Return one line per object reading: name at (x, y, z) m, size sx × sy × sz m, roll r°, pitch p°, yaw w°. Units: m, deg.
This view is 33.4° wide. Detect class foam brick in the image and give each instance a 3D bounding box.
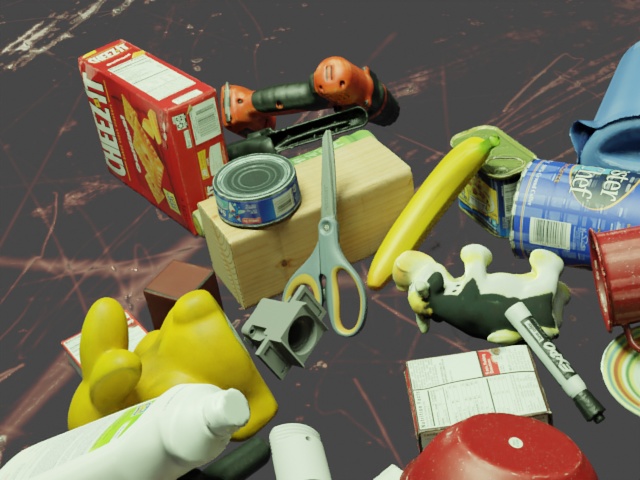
foam brick at (-0.129, 0.069, 1.032) m, size 0.053 × 0.078 × 0.051 m, roll 13°, pitch 41°, yaw 27°

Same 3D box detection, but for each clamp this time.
clamp at (-0.112, 0.200, 0.840) m, size 0.120 × 0.039 × 0.171 m, roll -13°, pitch 7°, yaw 12°
clamp at (-0.068, -0.107, 1.229) m, size 0.210 × 0.036 × 0.164 m, roll -10°, pitch 10°, yaw 40°

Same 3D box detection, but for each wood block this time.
wood block at (-0.010, -0.021, 1.115) m, size 0.205 × 0.091 × 0.090 m, roll -22°, pitch 37°, yaw -17°

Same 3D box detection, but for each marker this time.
marker at (0.200, 0.105, 0.905) m, size 0.020 × 0.020 × 0.121 m, roll -26°, pitch 65°, yaw -21°

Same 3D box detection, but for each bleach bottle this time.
bleach bottle at (-0.154, 0.169, 0.804) m, size 0.251 × 0.068 × 0.102 m, roll -27°, pitch 16°, yaw 34°

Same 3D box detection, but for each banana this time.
banana at (0.109, -0.034, 1.076) m, size 0.037 × 0.198 × 0.069 m, roll 38°, pitch 13°, yaw 4°

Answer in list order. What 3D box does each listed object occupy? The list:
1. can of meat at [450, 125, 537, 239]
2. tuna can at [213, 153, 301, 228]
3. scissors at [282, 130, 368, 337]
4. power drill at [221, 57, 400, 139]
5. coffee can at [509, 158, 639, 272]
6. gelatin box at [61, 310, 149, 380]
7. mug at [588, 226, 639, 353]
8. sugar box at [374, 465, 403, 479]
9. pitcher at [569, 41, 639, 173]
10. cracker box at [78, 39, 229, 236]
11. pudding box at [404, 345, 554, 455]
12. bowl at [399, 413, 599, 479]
can of meat at (0.184, -0.060, 1.124) m, size 0.057 × 0.084 × 0.102 m, roll -22°, pitch 36°, yaw -16°
tuna can at (-0.063, -0.051, 1.060) m, size 0.086 × 0.034 × 0.086 m, roll -7°, pitch 36°, yaw 5°
scissors at (-0.007, 0.001, 1.042) m, size 0.096 × 0.202 × 0.016 m, roll -20°, pitch -13°, yaw 21°
power drill at (-0.011, -0.164, 1.296) m, size 0.188 × 0.184 × 0.057 m, roll -10°, pitch 76°, yaw 24°
coffee can at (0.267, -0.019, 1.030) m, size 0.140 × 0.103 × 0.102 m, roll 11°, pitch 40°, yaw 28°
gelatin box at (-0.197, 0.112, 1.030) m, size 0.073 × 0.030 × 0.089 m, roll -29°, pitch 38°, yaw -22°
mug at (0.283, 0.040, 0.917) m, size 0.081 × 0.093 × 0.117 m, roll -10°, pitch 75°, yaw 10°
sugar box at (0.083, 0.240, 0.764) m, size 0.093 × 0.048 × 0.176 m, roll -33°, pitch 42°, yaw -28°
pitcher at (0.367, -0.120, 1.139) m, size 0.145 × 0.149 × 0.242 m, roll -11°, pitch 28°, yaw 30°
cracker box at (-0.190, -0.121, 1.239) m, size 0.072 × 0.164 × 0.214 m, roll -29°, pitch 39°, yaw -27°
pudding box at (0.133, 0.136, 0.904) m, size 0.113 × 0.039 × 0.090 m, roll -10°, pitch 35°, yaw 4°
bowl at (0.141, 0.173, 0.786) m, size 0.162 × 0.055 × 0.162 m, roll 7°, pitch 19°, yaw -3°
